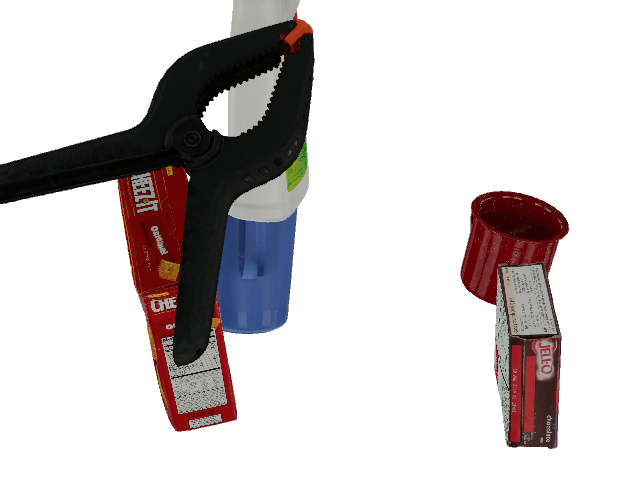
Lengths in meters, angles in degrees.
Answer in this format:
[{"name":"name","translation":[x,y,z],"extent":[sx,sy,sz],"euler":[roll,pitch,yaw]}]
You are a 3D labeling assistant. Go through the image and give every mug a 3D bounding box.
[{"name":"mug","translation":[0.176,0.004,1.031],"extent":[0.093,0.081,0.117],"euler":[-6,35,-24]}]

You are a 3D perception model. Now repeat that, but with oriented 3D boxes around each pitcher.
[{"name":"pitcher","translation":[-0.091,-0.008,1.337],"extent":[0.145,0.243,0.148],"euler":[11,16,35]}]

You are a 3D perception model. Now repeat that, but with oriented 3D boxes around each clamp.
[{"name":"clamp","translation":[-0.068,-0.041,0.616],"extent":[0.210,0.165,0.036],"euler":[-42,-14,-13]}]

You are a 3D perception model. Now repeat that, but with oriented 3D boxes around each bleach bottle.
[{"name":"bleach bottle","translation":[-0.051,-0.150,0.964],"extent":[0.068,0.251,0.102],"euler":[7,29,15]}]

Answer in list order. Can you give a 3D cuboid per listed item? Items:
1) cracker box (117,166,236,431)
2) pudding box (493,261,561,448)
[{"name":"cracker box","translation":[-0.137,0.055,1.019],"extent":[0.072,0.164,0.214],"euler":[-13,-43,-8]},{"name":"pudding box","translation":[0.146,0.078,0.755],"extent":[0.039,0.090,0.113],"euler":[-1,25,4]}]
